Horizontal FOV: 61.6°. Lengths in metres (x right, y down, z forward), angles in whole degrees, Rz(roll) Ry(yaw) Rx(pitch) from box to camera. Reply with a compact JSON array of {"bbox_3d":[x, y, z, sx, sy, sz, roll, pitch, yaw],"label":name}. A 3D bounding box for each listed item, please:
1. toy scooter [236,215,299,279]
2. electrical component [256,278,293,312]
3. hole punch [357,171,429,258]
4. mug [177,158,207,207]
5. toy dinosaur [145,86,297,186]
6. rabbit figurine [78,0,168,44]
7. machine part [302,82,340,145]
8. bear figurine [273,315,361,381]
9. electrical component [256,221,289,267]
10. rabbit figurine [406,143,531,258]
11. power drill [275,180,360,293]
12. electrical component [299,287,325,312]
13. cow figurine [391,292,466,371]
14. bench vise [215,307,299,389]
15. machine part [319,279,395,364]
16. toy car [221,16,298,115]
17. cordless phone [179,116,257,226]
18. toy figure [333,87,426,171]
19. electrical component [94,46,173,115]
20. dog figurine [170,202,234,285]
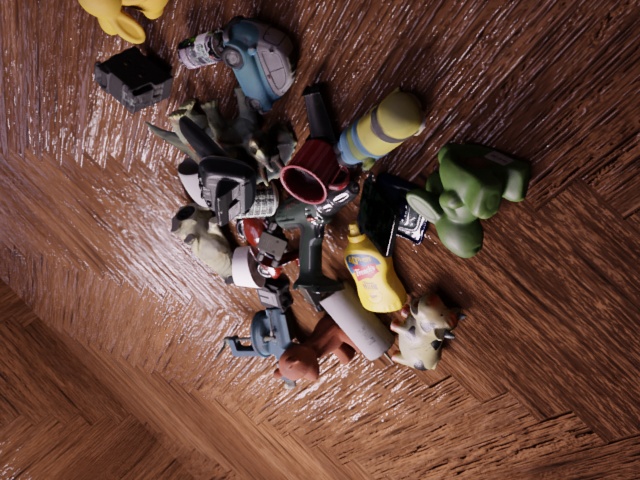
[{"bbox_3d":[-0.102,0.010,1.182,0.135,0.075,0.183,4,125,36],"label":"toy scooter"},{"bbox_3d":[-0.127,0.123,1.315,0.119,0.048,0.074,15,129,30],"label":"electrical component"},{"bbox_3d":[0.129,-0.048,0.938,0.116,0.092,0.142,53,152,39],"label":"hole punch"},{"bbox_3d":[-0.276,-0.130,1.219,0.110,0.081,0.107,12,136,29],"label":"mug"},{"bbox_3d":[-0.198,-0.193,1.079,0.405,0.131,0.192,3,123,47],"label":"toy dinosaur"},{"bbox_3d":[-0.367,-0.447,0.973,0.122,0.173,0.162,26,132,18],"label":"rabbit figurine"},{"bbox_3d":[0.001,-0.206,0.946,0.084,0.039,0.138,18,135,38],"label":"machine part"},{"bbox_3d":[-0.001,0.258,1.198,0.132,0.196,0.120,42,137,5],"label":"bear figurine"},{"bbox_3d":[-0.097,0.008,1.128,0.063,0.021,0.094,23,107,0],"label":"electrical component"},{"bbox_3d":[0.212,-0.050,0.820,0.159,0.121,0.170,30,134,30],"label":"rabbit figurine"},{"bbox_3d":[-0.002,-0.003,1.032,0.232,0.086,0.207,-3,97,51],"label":"power drill"},{"bbox_3d":[-0.011,0.117,1.214,0.102,0.045,0.078,58,167,-8],"label":"electrical component"},{"bbox_3d":[0.206,0.179,1.038,0.127,0.085,0.194,20,136,27],"label":"cow figurine"},{"bbox_3d":[-0.139,0.273,1.374,0.241,0.129,0.223,-8,109,25],"label":"bench vise"},{"bbox_3d":[0.080,0.170,1.147,0.243,0.079,0.079,51,140,-2],"label":"machine part"},{"bbox_3d":[-0.091,-0.298,0.907,0.103,0.109,0.161,-5,128,23],"label":"toy car"},{"bbox_3d":[-0.203,-0.131,0.994,0.184,0.089,0.146,47,157,15],"label":"cordless phone"},{"bbox_3d":[0.090,-0.168,0.858,0.180,0.089,0.082,-26,109,46],"label":"toy figure"},{"bbox_3d":[-0.371,-0.331,1.096,0.115,0.134,0.058,40,139,4],"label":"electrical component"},{"bbox_3d":[-0.270,0.010,1.324,0.172,0.121,0.190,56,174,45],"label":"dog figurine"}]
